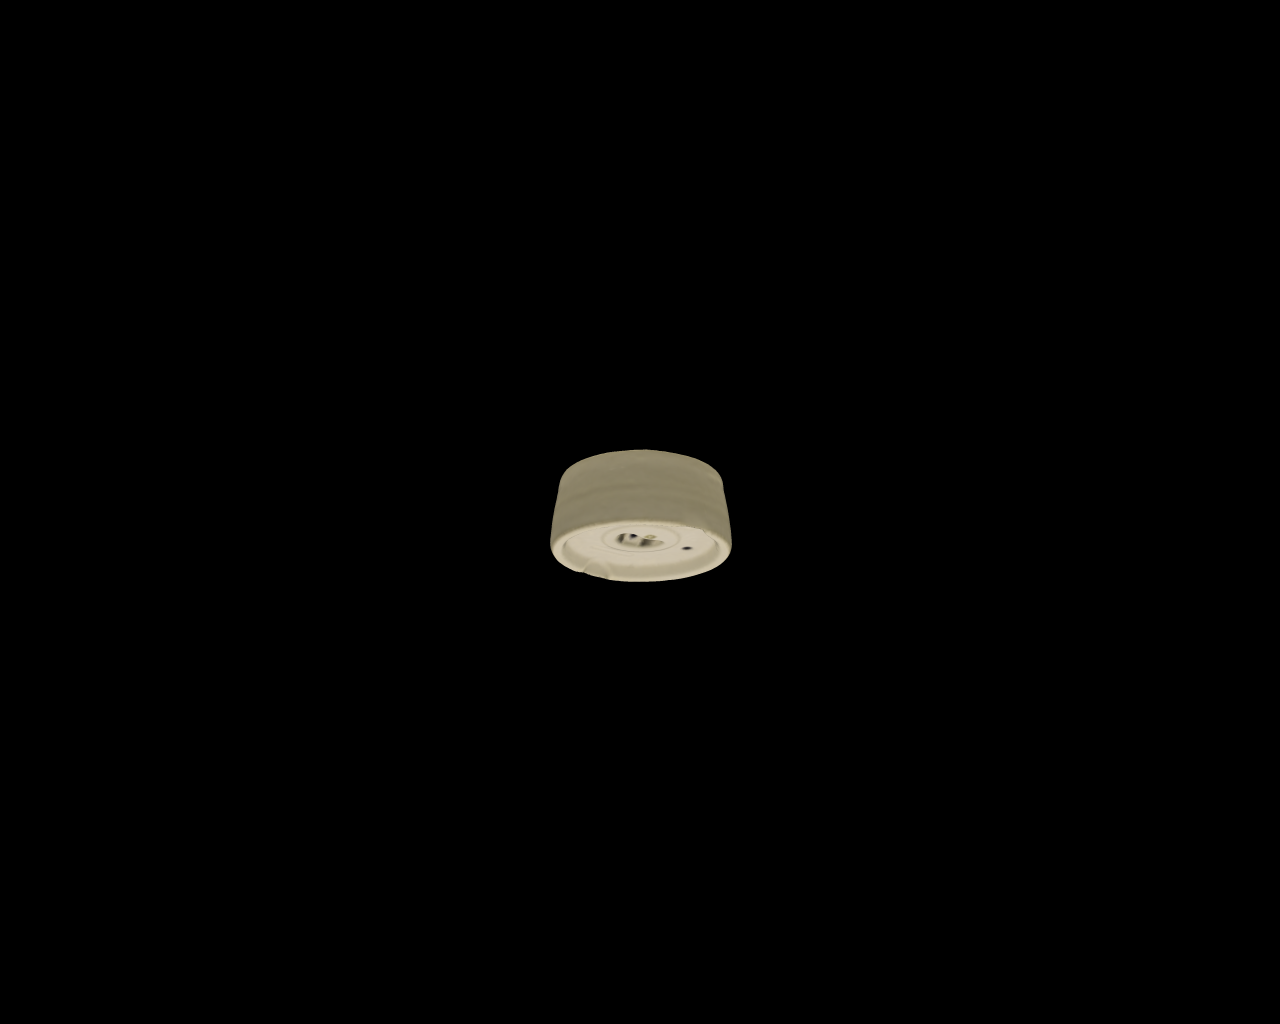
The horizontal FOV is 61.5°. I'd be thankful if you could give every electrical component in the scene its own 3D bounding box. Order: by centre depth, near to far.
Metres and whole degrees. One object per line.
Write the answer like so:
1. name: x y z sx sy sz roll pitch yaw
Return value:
1. electrical component: 0.001 -0.003 0.650 0.108 0.060 0.108 0 -22 0
